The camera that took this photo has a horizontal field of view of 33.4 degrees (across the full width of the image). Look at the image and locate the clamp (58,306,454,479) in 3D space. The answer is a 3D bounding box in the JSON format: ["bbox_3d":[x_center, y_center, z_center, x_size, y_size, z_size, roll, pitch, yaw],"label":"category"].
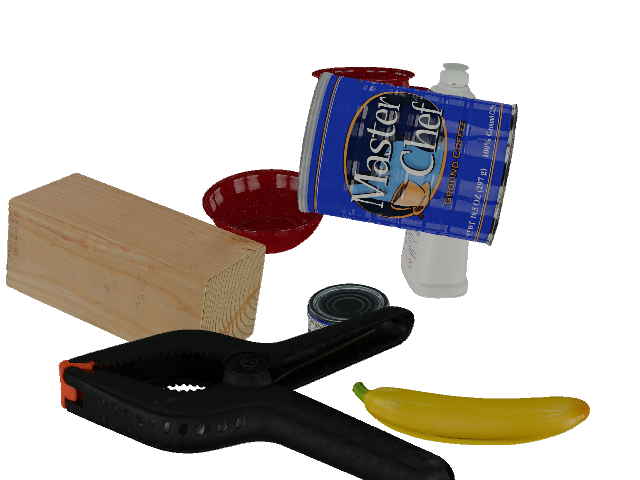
[{"bbox_3d":[-0.034,0.077,0.589,0.210,0.036,0.164,5,25,2],"label":"clamp"}]

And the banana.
[{"bbox_3d":[0.121,0.139,0.869,0.198,0.037,0.069,6,27,7],"label":"banana"}]

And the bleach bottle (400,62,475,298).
[{"bbox_3d":[0.137,-0.069,1.184,0.068,0.251,0.102,0,25,-10],"label":"bleach bottle"}]

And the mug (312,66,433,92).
[{"bbox_3d":[0.051,-0.113,0.976,0.117,0.081,0.093,0,16,-1],"label":"mug"}]

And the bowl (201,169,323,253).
[{"bbox_3d":[-0.066,-0.030,1.332,0.162,0.055,0.162,0,31,0],"label":"bowl"}]

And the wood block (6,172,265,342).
[{"bbox_3d":[-0.161,0.023,0.920,0.206,0.090,0.090,21,27,22],"label":"wood block"}]

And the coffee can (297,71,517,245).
[{"bbox_3d":[0.062,-0.059,0.767,0.140,0.103,0.102,10,1,6],"label":"coffee can"}]

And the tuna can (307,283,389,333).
[{"bbox_3d":[0.029,0.078,1.097,0.086,0.034,0.086,-2,25,1],"label":"tuna can"}]
